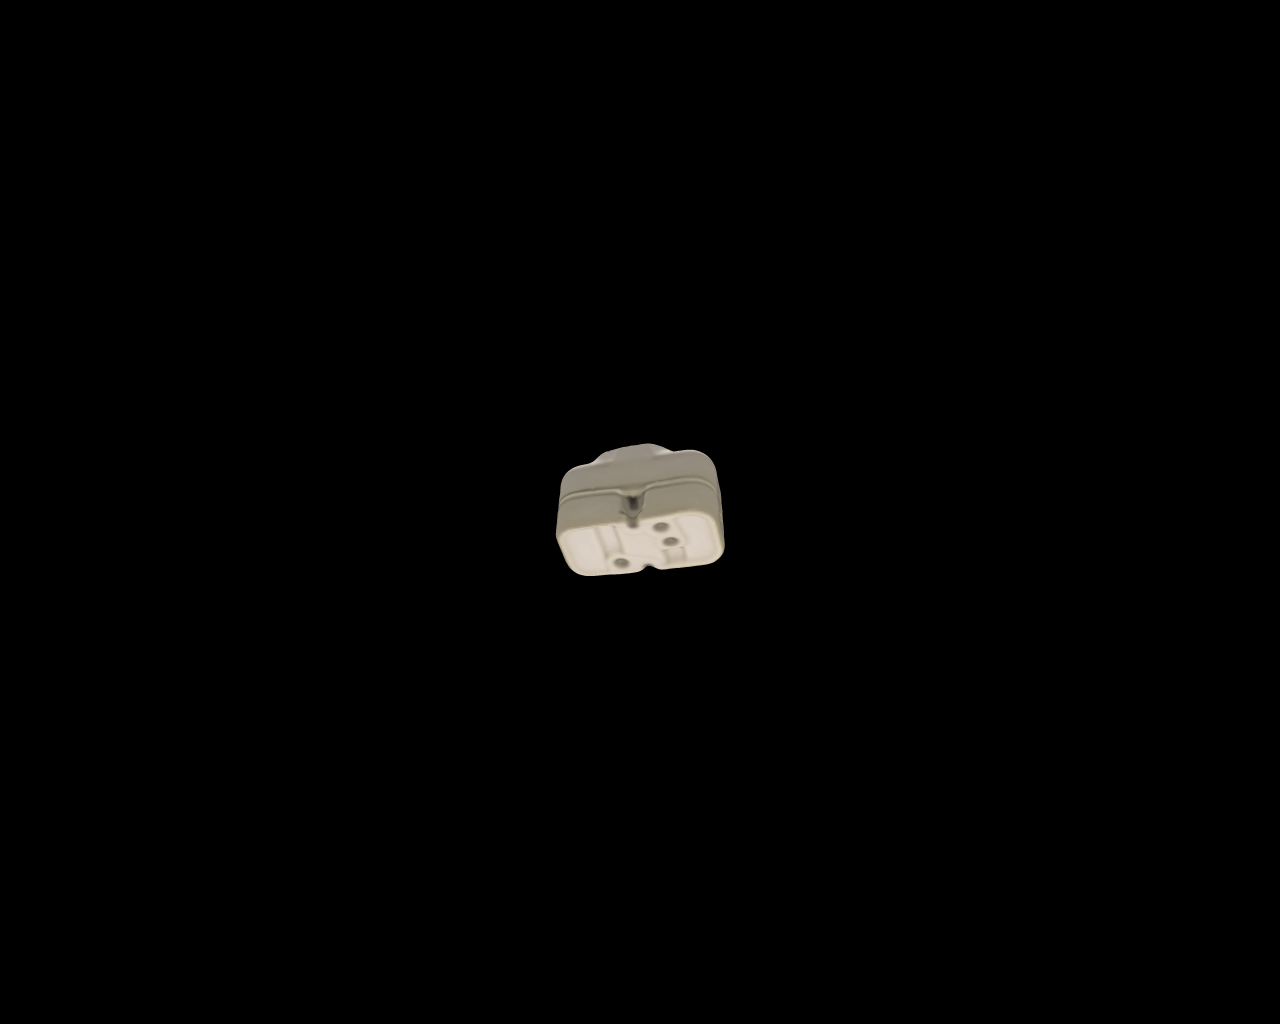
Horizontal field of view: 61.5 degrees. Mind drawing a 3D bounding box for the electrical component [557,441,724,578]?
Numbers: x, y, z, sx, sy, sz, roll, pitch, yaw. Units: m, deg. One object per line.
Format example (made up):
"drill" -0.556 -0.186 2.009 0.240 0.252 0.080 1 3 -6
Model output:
"electrical component" 0.001 -0.003 0.650 0.095 0.059 0.053 -7 -39 9
